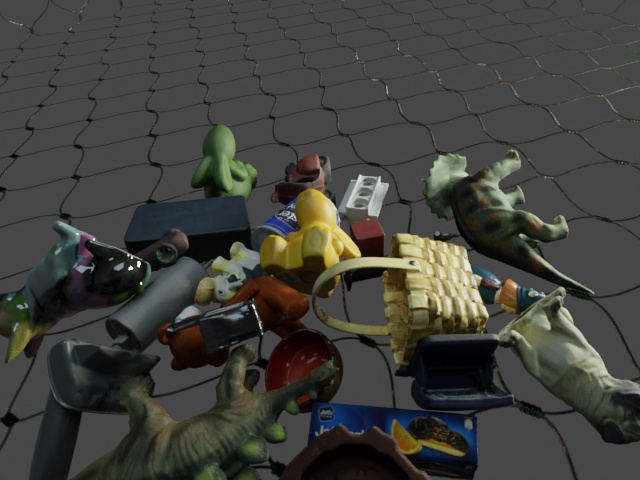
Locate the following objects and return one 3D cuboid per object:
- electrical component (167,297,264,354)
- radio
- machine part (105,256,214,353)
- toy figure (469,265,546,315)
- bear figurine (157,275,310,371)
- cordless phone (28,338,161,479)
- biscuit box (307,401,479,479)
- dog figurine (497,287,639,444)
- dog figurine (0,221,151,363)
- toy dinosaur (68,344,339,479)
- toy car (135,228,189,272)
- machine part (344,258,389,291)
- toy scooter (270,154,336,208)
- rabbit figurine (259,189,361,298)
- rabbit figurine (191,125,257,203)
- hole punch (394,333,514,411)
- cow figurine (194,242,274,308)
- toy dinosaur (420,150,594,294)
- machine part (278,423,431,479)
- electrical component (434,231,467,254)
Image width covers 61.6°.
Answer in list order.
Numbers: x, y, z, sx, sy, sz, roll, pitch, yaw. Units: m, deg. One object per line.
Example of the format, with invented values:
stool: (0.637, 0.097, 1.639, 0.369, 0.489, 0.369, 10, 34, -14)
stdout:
electrical component: (-0.135, 0.116, 0.701, 0.119, 0.047, 0.075, -18, 2, -8)
radio: (-0.248, -0.018, 1.041, 0.230, 0.073, 0.131, -6, 36, -5)
machine part: (-0.259, 0.103, 0.875, 0.079, 0.079, 0.243, 17, 43, 26)
toy figure: (0.284, 0.083, 0.863, 0.155, 0.057, 0.064, 21, 21, 34)
bear figurine: (-0.123, 0.135, 0.786, 0.196, 0.120, 0.132, -31, 48, -29)
cordless phone: (-0.296, 0.230, 0.705, 0.089, 0.146, 0.184, -1, 71, 30)
biscuit box: (0.088, 0.244, 0.658, 0.203, 0.059, 0.063, 2, 51, 9)
dog figurine: (0.345, 0.176, 0.730, 0.190, 0.121, 0.172, 50, 23, 12)
dog figurine: (-0.388, 0.095, 0.822, 0.191, 0.108, 0.219, 26, 84, -3)
toy dinosaur: (-0.187, 0.261, 0.632, 0.471, 0.104, 0.199, -23, 42, -5)
toy car: (-0.318, 0.048, 0.933, 0.202, 0.053, 0.089, -31, 23, 4)
machine part: (0.108, 0.051, 0.921, 0.139, 0.084, 0.039, -15, 68, 4)
toy scooter: (-0.039, -0.120, 1.157, 0.135, 0.075, 0.184, -5, 41, 0)
rabbit figurine: (-0.002, -0.003, 0.880, 0.122, 0.162, 0.173, -24, 48, 31)
rabbit figurine: (-0.216, -0.151, 1.132, 0.121, 0.170, 0.159, 4, 37, 11)
hole punch: (0.178, 0.185, 0.698, 0.142, 0.115, 0.092, -4, 56, -4)
cow figurine: (-0.137, 0.072, 0.893, 0.098, 0.068, 0.167, 24, 28, 7)
toy dinosaur: (0.313, -0.040, 0.988, 0.192, 0.131, 0.405, -18, 42, 3)
machine part: (0.037, 0.290, 0.569, 0.179, 0.056, 0.179, -3, 60, 6)
electrical component: (0.217, 0.026, 0.959, 0.078, 0.045, 0.102, -2, 37, 1)
